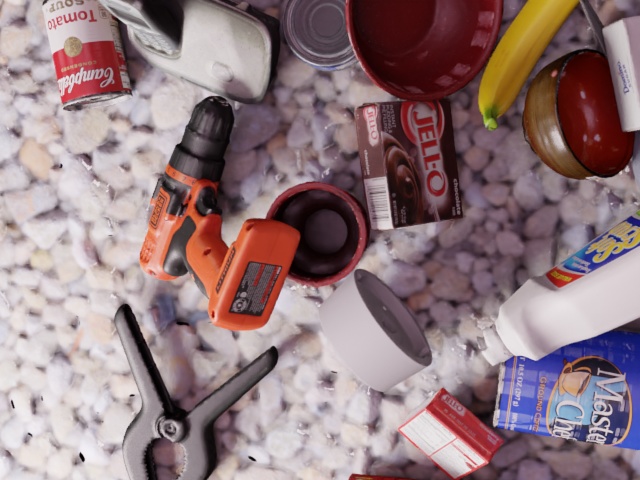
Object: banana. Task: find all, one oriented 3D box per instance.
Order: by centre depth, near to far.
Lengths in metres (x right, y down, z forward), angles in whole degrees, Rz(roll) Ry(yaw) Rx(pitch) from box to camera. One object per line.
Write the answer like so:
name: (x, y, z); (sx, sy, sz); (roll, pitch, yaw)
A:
banana: (0.192, -0.180, 0.938); (0.037, 0.070, 0.198); (31, 90, -26)

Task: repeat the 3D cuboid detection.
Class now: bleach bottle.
bleach bottle: (0.236, 0.030, 0.839); (0.251, 0.102, 0.068); (-34, 104, 19)

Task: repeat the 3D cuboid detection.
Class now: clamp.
clamp: (-0.130, 0.176, 1.036); (0.164, 0.036, 0.210); (8, 97, 10)

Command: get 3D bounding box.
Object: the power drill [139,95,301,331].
power drill: (-0.090, -0.019, 0.953); (0.057, 0.188, 0.184); (8, 111, -34)

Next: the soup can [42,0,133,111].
soup can: (-0.221, -0.179, 1.012); (0.068, 0.068, 0.102); (-11, 91, 11)

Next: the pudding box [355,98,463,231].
pudding box: (0.080, -0.069, 0.954); (0.039, 0.089, 0.113); (0, 97, 52)

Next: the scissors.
scissors: (0.289, -0.123, 0.923); (0.096, 0.016, 0.202); (-18, 94, -21)

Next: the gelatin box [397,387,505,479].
gelatin box: (0.117, 0.176, 0.966); (0.073, 0.089, 0.030); (41, 63, 5)

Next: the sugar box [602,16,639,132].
sugar box: (0.333, -0.152, 0.894); (0.176, 0.048, 0.093); (-13, 91, -12)

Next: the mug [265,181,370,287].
mug: (-0.006, 0.001, 0.977); (0.093, 0.081, 0.117); (43, 100, 5)

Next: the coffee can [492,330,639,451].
coffee can: (0.227, 0.125, 0.933); (0.140, 0.102, 0.103); (7, 95, 10)

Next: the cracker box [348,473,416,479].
cracker box: (0.101, 0.333, 0.987); (0.164, 0.072, 0.214); (2, 95, 11)

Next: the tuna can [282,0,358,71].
tuna can: (0.009, -0.200, 0.985); (0.086, 0.033, 0.086); (1, 94, 10)

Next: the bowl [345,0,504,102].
bowl: (0.081, -0.205, 0.938); (0.161, 0.055, 0.162); (-8, 106, -27)
